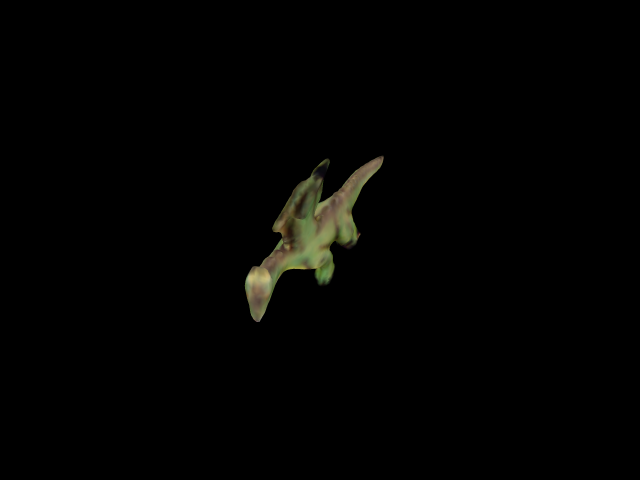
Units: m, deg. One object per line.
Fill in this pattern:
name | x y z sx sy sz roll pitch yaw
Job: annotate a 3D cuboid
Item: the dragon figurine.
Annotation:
dragon figurine | 0.003 -0.043 0.850 0.123 0.416 0.238 30 -19 11
